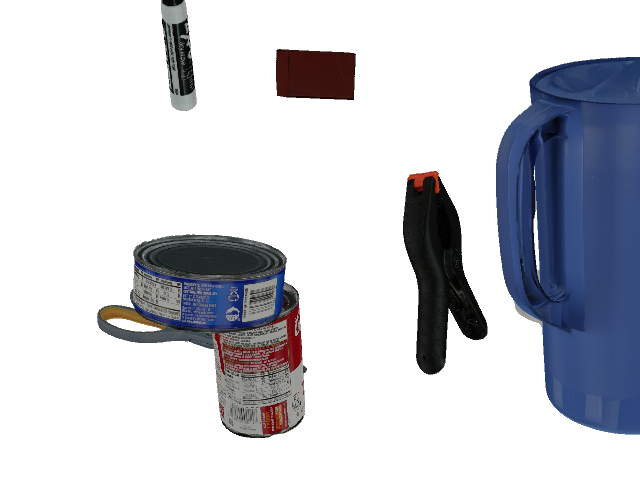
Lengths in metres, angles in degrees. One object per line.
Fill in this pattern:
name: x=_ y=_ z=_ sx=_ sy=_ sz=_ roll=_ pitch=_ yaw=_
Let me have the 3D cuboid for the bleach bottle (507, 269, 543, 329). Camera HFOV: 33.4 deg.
bleach bottle: x=0.267 y=0.083 z=1.038 sx=0.102 sy=0.068 sz=0.251 roll=-17 pitch=25 yaw=-26

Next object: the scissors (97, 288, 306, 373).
scissors: x=-0.107 y=0.080 z=1.005 sx=0.202 sy=0.016 sz=0.096 roll=9 pitch=30 yaw=2

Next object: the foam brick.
foam brick: x=-0.006 y=-0.181 z=1.164 sx=0.078 sy=0.051 sz=0.053 roll=0 pitch=11 yaw=-15

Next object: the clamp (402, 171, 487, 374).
clamp: x=0.100 y=0.029 z=0.925 sx=0.039 sy=0.171 sz=0.120 roll=-12 pitch=14 yaw=26

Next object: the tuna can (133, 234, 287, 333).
tuna can: x=-0.063 y=0.023 z=0.602 sx=0.086 sy=0.034 sz=0.086 roll=4 pitch=14 yaw=-1

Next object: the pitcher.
pitcher: x=0.198 y=0.005 z=0.715 sx=0.149 sy=0.243 sz=0.145 roll=2 pitch=21 yaw=15

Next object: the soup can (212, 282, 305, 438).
soup can: x=-0.047 y=0.089 z=0.805 sx=0.068 sy=0.102 sz=0.068 roll=-3 pitch=23 yaw=1

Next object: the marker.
marker: x=-0.100 y=-0.141 z=0.742 sx=0.020 sy=0.020 sz=0.121 roll=0 pitch=-41 yaw=-1
